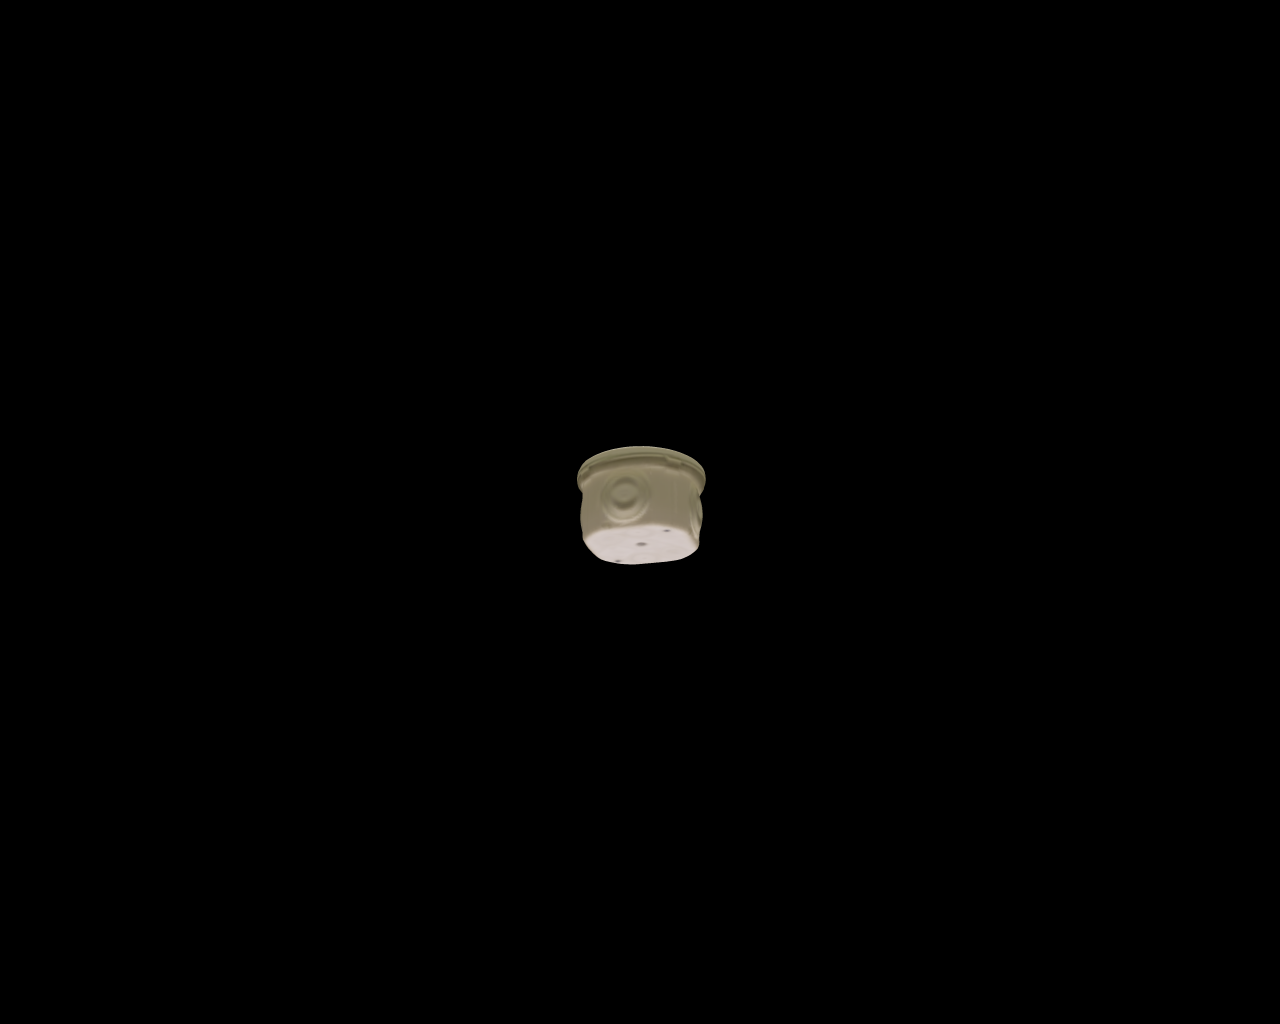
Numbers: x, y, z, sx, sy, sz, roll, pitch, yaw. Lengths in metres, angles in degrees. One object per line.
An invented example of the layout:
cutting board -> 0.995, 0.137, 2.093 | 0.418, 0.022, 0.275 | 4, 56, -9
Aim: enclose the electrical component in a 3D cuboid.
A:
electrical component -> 0.001, -0.003, 0.650 | 0.080, 0.051, 0.080 | 0, -22, 0
